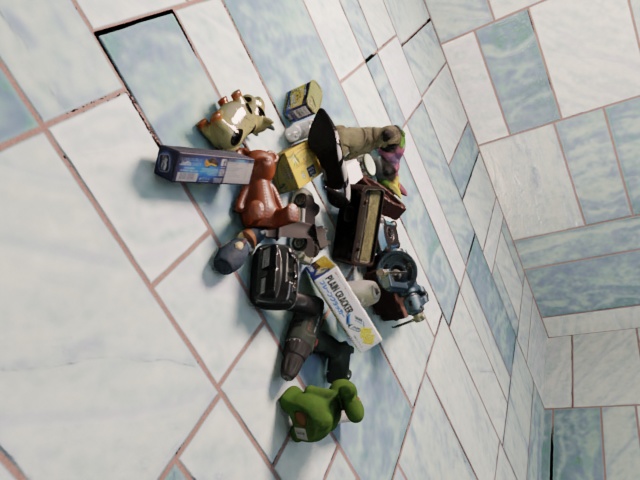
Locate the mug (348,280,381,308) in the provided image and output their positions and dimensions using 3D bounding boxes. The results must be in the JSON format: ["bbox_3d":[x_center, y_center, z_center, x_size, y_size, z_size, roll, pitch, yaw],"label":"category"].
[{"bbox_3d":[0.103,0.153,1.445,0.080,0.107,0.109,61,33,-20],"label":"mug"}]

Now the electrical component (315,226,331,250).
[{"bbox_3d":[-0.003,-0.004,1.422,0.094,0.021,0.063,-13,89,-59],"label":"electrical component"}]

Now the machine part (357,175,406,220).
[{"bbox_3d":[0.180,-0.129,1.650,0.179,0.056,0.179,33,15,-10],"label":"machine part"}]

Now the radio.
[{"bbox_3d":[0.107,-0.043,1.496,0.131,0.073,0.229,4,94,-56],"label":"radio"}]

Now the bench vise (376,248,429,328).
[{"bbox_3d":[0.216,0.122,1.473,0.240,0.129,0.223,18,63,-61],"label":"bench vise"}]

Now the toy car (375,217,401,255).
[{"bbox_3d":[0.174,-0.009,1.625,0.161,0.103,0.109,-7,87,-62],"label":"toy car"}]

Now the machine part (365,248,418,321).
[{"bbox_3d":[0.224,0.137,1.664,0.201,0.087,0.201,-24,99,-58],"label":"machine part"}]

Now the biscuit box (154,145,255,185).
[{"bbox_3d":[-0.224,-0.146,1.059,0.202,0.063,0.059,-4,115,-53],"label":"biscuit box"}]

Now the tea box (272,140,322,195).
[{"bbox_3d":[-0.058,-0.191,1.368,0.169,0.068,0.098,-46,117,-55],"label":"tea box"}]

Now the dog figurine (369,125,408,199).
[{"bbox_3d":[0.237,-0.242,1.762,0.219,0.191,0.108,58,26,1],"label":"dog figurine"}]

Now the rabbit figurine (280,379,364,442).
[{"bbox_3d":[0.022,0.349,1.173,0.170,0.159,0.121,-22,89,-43],"label":"rabbit figurine"}]

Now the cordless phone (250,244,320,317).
[{"bbox_3d":[-0.063,0.093,1.196,0.184,0.089,0.146,23,58,-40],"label":"cordless phone"}]

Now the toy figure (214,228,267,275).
[{"bbox_3d":[-0.164,0.014,1.121,0.057,0.064,0.154,58,35,-15],"label":"toy figure"}]

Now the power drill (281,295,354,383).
[{"bbox_3d":[-0.008,0.262,1.264,0.207,0.086,0.232,41,42,-32],"label":"power drill"}]

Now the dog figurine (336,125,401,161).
[{"bbox_3d":[0.126,-0.304,1.589,0.172,0.191,0.121,-7,83,-57],"label":"dog figurine"}]

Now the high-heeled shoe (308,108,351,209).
[{"bbox_3d":[0.039,-0.207,1.392,0.145,0.086,0.248,16,71,-61],"label":"high-heeled shoe"}]

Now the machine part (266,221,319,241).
[{"bbox_3d":[-0.070,-0.027,1.259,0.139,0.039,0.084,12,56,-16],"label":"machine part"}]

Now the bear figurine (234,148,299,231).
[{"bbox_3d":[-0.123,-0.122,1.184,0.120,0.132,0.195,6,77,-28],"label":"bear figurine"}]

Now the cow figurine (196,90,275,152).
[{"bbox_3d":[-0.176,-0.262,1.195,0.127,0.086,0.195,58,38,-28],"label":"cow figurine"}]

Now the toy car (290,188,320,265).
[{"bbox_3d":[-0.040,-0.034,1.346,0.073,0.056,0.202,35,50,-54],"label":"toy car"}]
